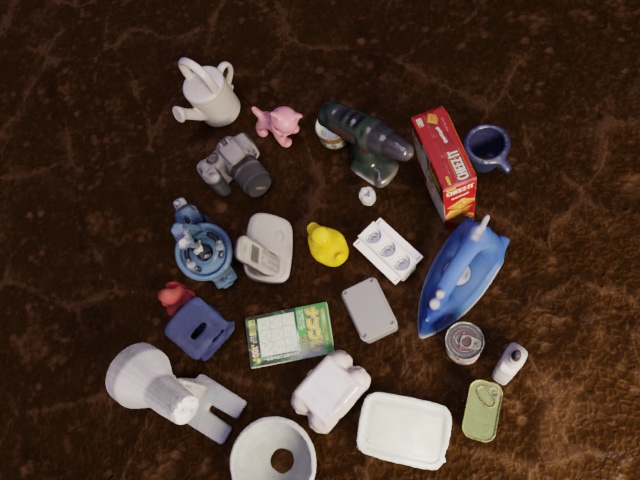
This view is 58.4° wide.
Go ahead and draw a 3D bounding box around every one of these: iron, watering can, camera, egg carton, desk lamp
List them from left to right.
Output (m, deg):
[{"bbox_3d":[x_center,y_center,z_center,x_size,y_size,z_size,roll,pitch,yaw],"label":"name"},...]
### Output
[{"bbox_3d":[-0.273,0.294,1.092,0.202,0.214,0.118,24,79,19],"label":"desk lamp"},{"bbox_3d":[-0.264,-0.341,1.310,0.100,0.194,0.173,12,75,16],"label":"watering can"},{"bbox_3d":[-0.186,-0.155,1.282,0.143,0.101,0.136,-39,68,-2],"label":"camera"},{"bbox_3d":[0.019,0.291,1.106,0.107,0.069,0.150,40,84,21],"label":"egg carton"},{"bbox_3d":[0.257,0.069,1.087,0.118,0.142,0.258,30,81,20],"label":"iron"}]

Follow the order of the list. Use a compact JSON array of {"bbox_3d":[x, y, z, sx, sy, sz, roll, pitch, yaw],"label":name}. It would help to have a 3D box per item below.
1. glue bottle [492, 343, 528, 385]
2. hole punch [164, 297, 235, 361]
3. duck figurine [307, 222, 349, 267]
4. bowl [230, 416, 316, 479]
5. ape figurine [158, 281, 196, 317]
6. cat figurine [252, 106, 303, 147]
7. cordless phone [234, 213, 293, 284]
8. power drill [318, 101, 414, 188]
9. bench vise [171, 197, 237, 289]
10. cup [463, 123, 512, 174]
[{"bbox_3d":[0.337,0.212,1.005,0.037,0.173,0.078,31,81,20],"label":"glue bottle"},{"bbox_3d":[-0.248,0.184,1.189,0.101,0.091,0.109,39,84,21],"label":"hole punch"},{"bbox_3d":[0.011,0.004,1.193,0.077,0.086,0.104,-42,68,-3],"label":"duck figurine"},{"bbox_3d":[-0.080,0.421,1.082,0.167,0.075,0.167,-4,71,11],"label":"bowl"},{"bbox_3d":[-0.313,0.124,1.223,0.076,0.092,0.078,8,74,15],"label":"ape figurine"},{"bbox_3d":[-0.098,-0.270,1.291,0.127,0.118,0.067,25,79,19],"label":"cat figurine"},{"bbox_3d":[-0.122,0.004,1.170,0.094,0.185,0.147,-3,71,12],"label":"cordless phone"},{"bbox_3d":[0.103,-0.191,1.171,0.229,0.209,0.076,34,82,21],"label":"power drill"},{"bbox_3d":[-0.272,-0.003,1.187,0.207,0.220,0.121,39,84,21],"label":"bench vise"},{"bbox_3d":[0.347,-0.169,1.171,0.091,0.095,0.117,-35,68,0],"label":"cup"}]
